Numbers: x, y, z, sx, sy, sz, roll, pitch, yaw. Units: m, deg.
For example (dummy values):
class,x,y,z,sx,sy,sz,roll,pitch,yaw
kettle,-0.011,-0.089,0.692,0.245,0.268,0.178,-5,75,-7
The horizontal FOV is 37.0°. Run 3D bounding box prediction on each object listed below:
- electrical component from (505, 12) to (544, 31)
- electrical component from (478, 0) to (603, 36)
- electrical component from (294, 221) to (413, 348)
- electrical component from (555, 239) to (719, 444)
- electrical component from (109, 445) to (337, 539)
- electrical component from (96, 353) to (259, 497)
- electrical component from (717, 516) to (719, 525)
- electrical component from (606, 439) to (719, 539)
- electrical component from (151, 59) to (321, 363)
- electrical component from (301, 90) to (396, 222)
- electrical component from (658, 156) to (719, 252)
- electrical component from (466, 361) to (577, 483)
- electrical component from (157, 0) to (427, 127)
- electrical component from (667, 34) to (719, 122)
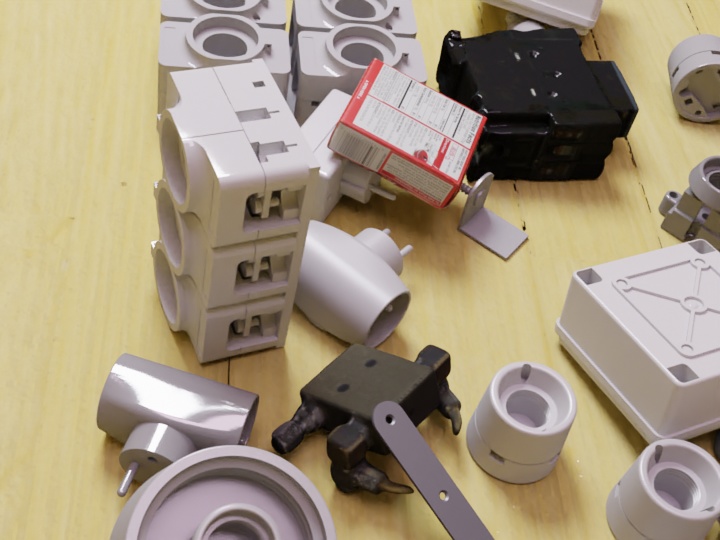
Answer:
class,x,y,z,sx,sy,sz,roll,pitch,yaw
electrical component,0.133,-0.186,0.864,0.035,0.035,0.061,-7,49,-17
electrical component,0.150,-0.244,0.881,0.109,0.056,0.108,21,27,7
electrical component,0.000,0.000,0.666,0.077,0.044,0.079,37,52,21
electrical component,0.194,0.041,0.651,0.109,0.056,0.108,-13,43,-23
electrical component,-0.062,0.134,0.503,0.108,0.060,0.108,6,67,-15
electrical component,-0.102,0.089,0.568,0.077,0.043,0.079,17,48,3
electrical component,0.243,0.157,0.578,0.079,0.043,0.077,-4,50,-12
electrical component,0.169,0.125,0.589,0.055,0.047,0.055,6,48,-7
electrical component,-0.077,-0.029,0.605,0.062,0.150,0.089,-12,53,-22
electrical component,-0.006,-0.069,0.724,0.076,0.047,0.083,25,49,10
electrical component,0.247,-0.046,0.749,0.066,0.055,0.048,38,52,20
electrical component,0.092,0.085,0.609,0.055,0.047,0.055,6,48,-7
electrical component,-0.052,-0.160,0.785,0.186,0.060,0.105,2,49,-10
electrical component,0.272,-0.153,0.851,0.055,0.055,0.047,8,44,-4
